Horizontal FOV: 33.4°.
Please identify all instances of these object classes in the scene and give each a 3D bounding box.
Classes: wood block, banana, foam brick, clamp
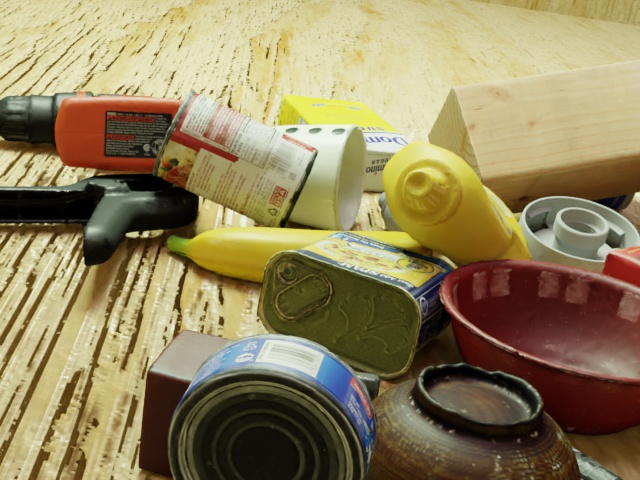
[{"bbox_3d":[0.210,-0.085,0.908,0.206,0.090,0.091,-10,-20,-12],"label":"wood block"},{"bbox_3d":[-0.004,0.007,0.744,0.197,0.037,0.070,3,20,-16],"label":"banana"},{"bbox_3d":[-0.040,0.082,0.500,0.078,0.053,0.051,13,20,5],"label":"foam brick"},{"bbox_3d":[-0.147,-0.021,0.751,0.165,0.036,0.209,16,17,36],"label":"clamp"}]

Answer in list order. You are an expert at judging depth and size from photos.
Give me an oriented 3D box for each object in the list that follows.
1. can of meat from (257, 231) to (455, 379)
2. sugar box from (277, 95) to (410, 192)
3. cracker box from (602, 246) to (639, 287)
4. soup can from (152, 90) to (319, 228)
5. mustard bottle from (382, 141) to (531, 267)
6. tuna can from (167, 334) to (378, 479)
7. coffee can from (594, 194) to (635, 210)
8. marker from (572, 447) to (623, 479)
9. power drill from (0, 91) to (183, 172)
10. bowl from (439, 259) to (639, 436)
[{"bbox_3d":[0.027,0.035,0.655,0.102,0.057,0.083,18,19,21],"label":"can of meat"},{"bbox_3d":[0.027,-0.096,1.033,0.093,0.048,0.176,2,20,-20],"label":"sugar box"},{"bbox_3d":[0.308,0.064,0.678,0.163,0.072,0.214,-9,27,-40],"label":"cracker box"},{"bbox_3d":[-0.060,-0.056,0.767,0.102,0.068,0.068,25,19,-3],"label":"soup can"},{"bbox_3d":[0.088,-0.020,0.713,0.096,0.058,0.191,51,9,18],"label":"mustard bottle"},{"bbox_3d":[-0.020,0.085,0.450,0.086,0.086,0.033,12,21,7],"label":"tuna can"},{"bbox_3d":[0.230,-0.090,1.024,0.140,0.103,0.102,9,20,1],"label":"coffee can"},{"bbox_3d":[0.116,0.108,0.546,0.020,0.020,0.121,-6,24,-37],"label":"marker"},{"bbox_3d":[-0.181,-0.095,0.880,0.184,0.057,0.188,-1,11,-14],"label":"power drill"},{"bbox_3d":[0.144,0.066,0.619,0.162,0.055,0.162,8,20,-3],"label":"bowl"}]
